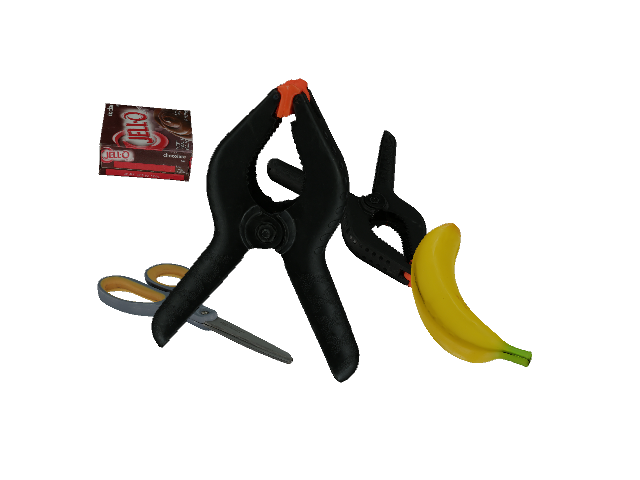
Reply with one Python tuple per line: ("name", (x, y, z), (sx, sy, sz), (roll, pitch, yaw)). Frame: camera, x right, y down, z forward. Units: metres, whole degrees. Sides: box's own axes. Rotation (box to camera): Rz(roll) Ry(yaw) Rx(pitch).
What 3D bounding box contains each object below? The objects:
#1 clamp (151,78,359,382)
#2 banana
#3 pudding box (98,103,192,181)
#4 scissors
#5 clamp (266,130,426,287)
("clamp", (-0.038, -0.004, 0.596), (0.120, 0.171, 0.039), (1, 13, 1))
("banana", (0.109, 0.044, 0.890), (0.069, 0.037, 0.198), (9, 32, -19))
("pudding box", (-0.177, -0.100, 1.080), (0.090, 0.039, 0.113), (5, 25, -11))
("scissors", (-0.094, 0.056, 0.900), (0.202, 0.016, 0.096), (14, 26, 22))
("clamp", (0.044, -0.034, 1.167), (0.164, 0.210, 0.036), (-11, -37, -20))
